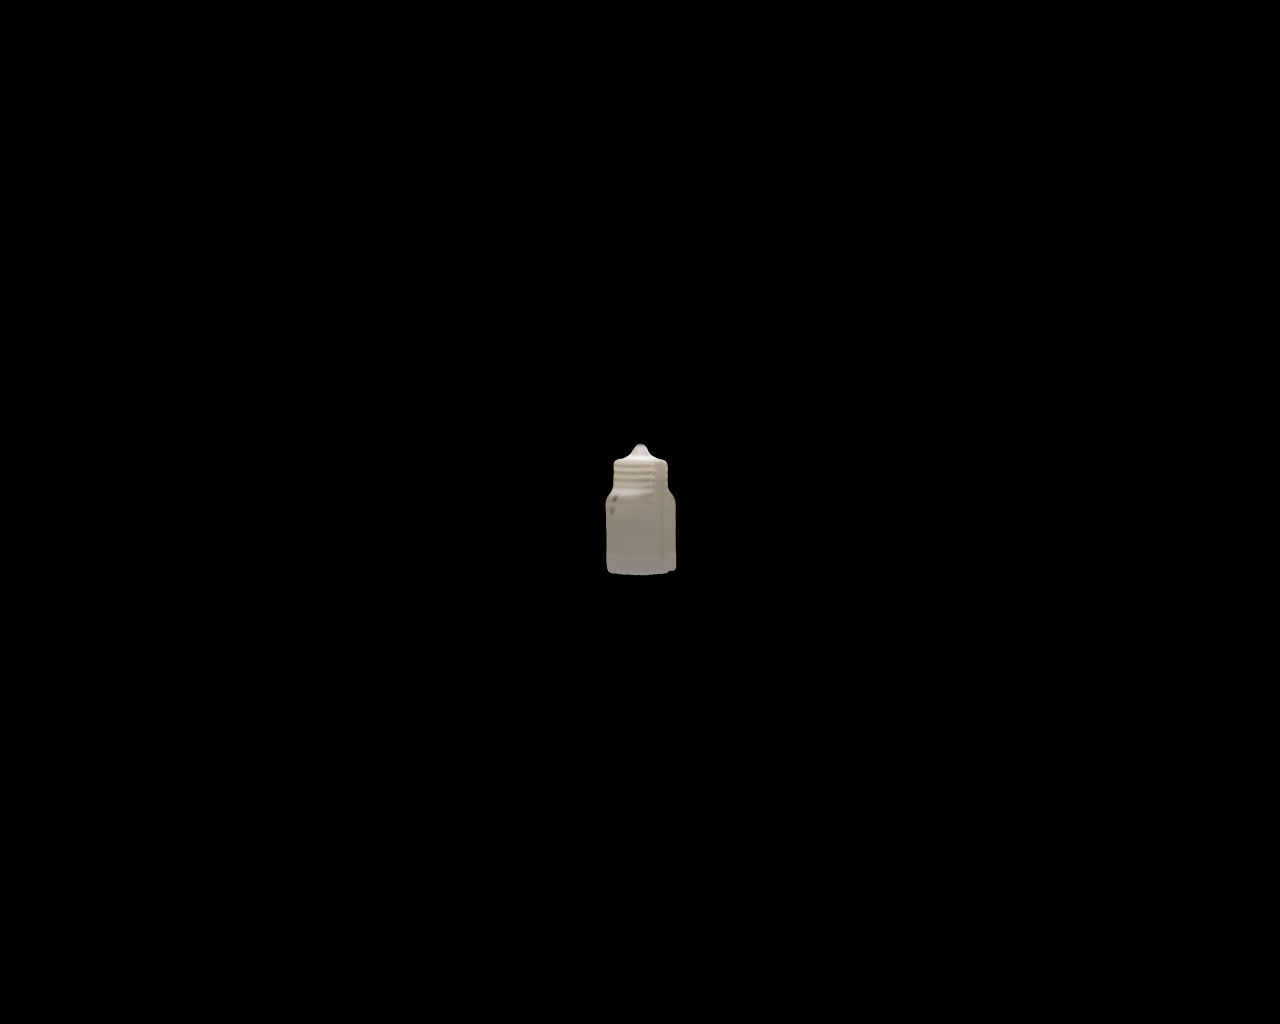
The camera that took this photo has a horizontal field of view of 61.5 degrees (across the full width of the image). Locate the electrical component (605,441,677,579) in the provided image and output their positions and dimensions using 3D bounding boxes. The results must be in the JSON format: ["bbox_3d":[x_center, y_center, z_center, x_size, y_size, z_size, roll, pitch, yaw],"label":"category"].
[{"bbox_3d":[0.001,-0.003,0.650,0.043,0.081,0.043,0,4,0],"label":"electrical component"}]
